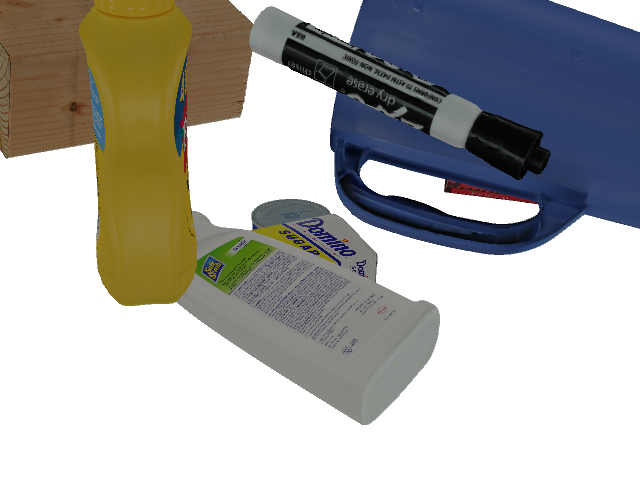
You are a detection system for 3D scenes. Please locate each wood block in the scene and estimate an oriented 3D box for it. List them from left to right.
[{"bbox_3d":[-0.166,-0.141,0.854,0.205,0.091,0.090,-14,45,-33],"label":"wood block"}]

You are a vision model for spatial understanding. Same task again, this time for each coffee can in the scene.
[{"bbox_3d":[-0.039,0.030,1.393,0.103,0.140,0.103,1,25,-1],"label":"coffee can"}]

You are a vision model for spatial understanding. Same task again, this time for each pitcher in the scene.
[{"bbox_3d":[0.131,-0.075,0.655,0.243,0.149,0.144,18,29,7],"label":"pitcher"}]

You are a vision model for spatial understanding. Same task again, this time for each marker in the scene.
[{"bbox_3d":[0.028,-0.054,0.394,0.121,0.020,0.020,28,8,16],"label":"marker"}]

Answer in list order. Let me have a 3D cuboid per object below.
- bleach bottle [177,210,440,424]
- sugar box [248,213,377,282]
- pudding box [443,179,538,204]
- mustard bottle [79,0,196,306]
[{"bbox_3d":[-0.040,0.037,0.816,0.251,0.068,0.102,29,51,25],"label":"bleach bottle"},{"bbox_3d":[-0.043,0.024,1.031,0.176,0.048,0.093,-15,34,-22],"label":"sugar box"},{"bbox_3d":[0.163,-0.084,0.972,0.090,0.039,0.113,8,40,7],"label":"pudding box"},{"bbox_3d":[-0.097,-0.067,0.576,0.058,0.192,0.096,-2,32,-7],"label":"mustard bottle"}]
